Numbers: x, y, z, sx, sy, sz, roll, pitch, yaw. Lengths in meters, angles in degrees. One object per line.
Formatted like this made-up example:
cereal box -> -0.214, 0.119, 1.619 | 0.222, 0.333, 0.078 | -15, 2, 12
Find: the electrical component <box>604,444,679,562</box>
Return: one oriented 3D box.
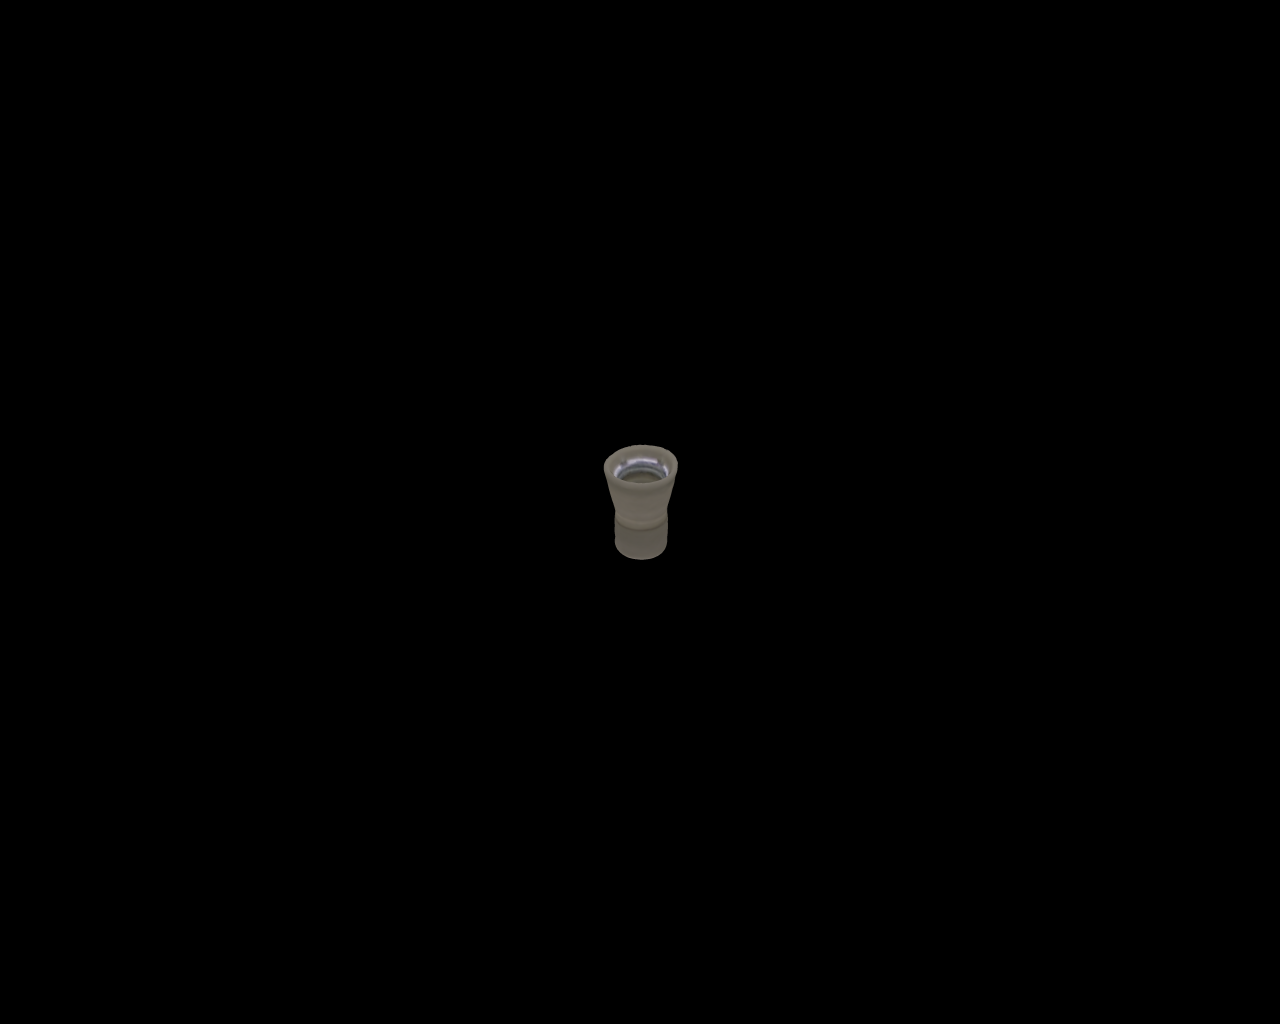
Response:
electrical component -> 0.001, -0.003, 0.650 | 0.044, 0.065, 0.044 | 0, 36, 0
